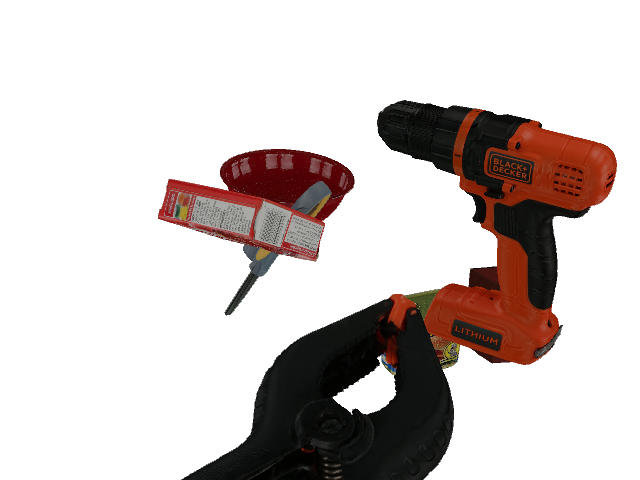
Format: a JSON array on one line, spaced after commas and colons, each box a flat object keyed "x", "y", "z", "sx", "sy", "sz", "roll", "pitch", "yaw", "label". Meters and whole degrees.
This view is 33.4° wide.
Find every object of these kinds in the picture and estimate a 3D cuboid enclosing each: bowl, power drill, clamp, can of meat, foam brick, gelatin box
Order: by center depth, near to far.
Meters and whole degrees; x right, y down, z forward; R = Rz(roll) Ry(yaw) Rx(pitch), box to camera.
[{"x": 0.010, "y": 0.088, "z": 0.403, "sx": 0.120, "sy": 0.039, "sz": 0.171, "roll": 27, "pitch": 50, "yaw": 20, "label": "clamp"}, {"x": -0.049, "y": -0.012, "z": 0.690, "sx": 0.073, "sy": 0.030, "sz": 0.089, "roll": 13, "pitch": -3, "yaw": 28, "label": "gelatin box"}, {"x": 0.123, "y": -0.008, "z": 0.815, "sx": 0.185, "sy": 0.188, "sz": 0.057, "roll": 19, "pitch": 35, "yaw": 29, "label": "power drill"}, {"x": 0.169, "y": 0.067, "z": 0.982, "sx": 0.051, "sy": 0.078, "sz": 0.053, "roll": -5, "pitch": 18, "yaw": -23, "label": "foam brick"}, {"x": -0.042, "y": -0.056, "z": 1.280, "sx": 0.162, "sy": 0.055, "sz": 0.162, "roll": 4, "pitch": 26, "yaw": -2, "label": "bowl"}, {"x": 0.126, "y": 0.114, "z": 1.306, "sx": 0.101, "sy": 0.084, "sz": 0.057, "roll": -9, "pitch": 30, "yaw": -25, "label": "can of meat"}]

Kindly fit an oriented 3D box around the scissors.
[{"x": -0.058, "y": 0.022, "z": 0.918, "sx": 0.202, "sy": 0.016, "sz": 0.096, "roll": -49, "pitch": -12, "yaw": 35, "label": "scissors"}]
